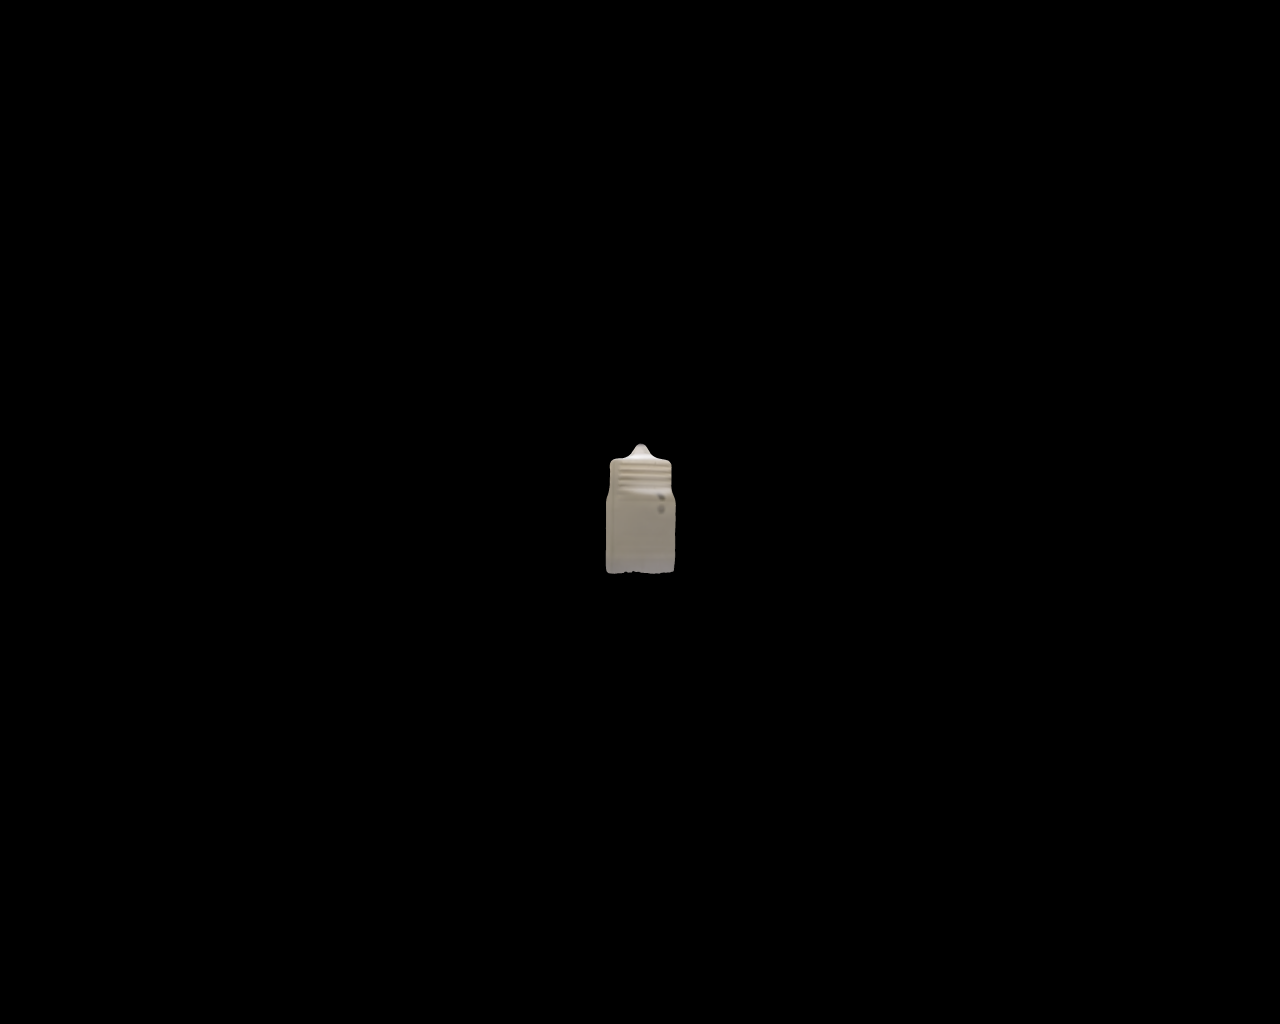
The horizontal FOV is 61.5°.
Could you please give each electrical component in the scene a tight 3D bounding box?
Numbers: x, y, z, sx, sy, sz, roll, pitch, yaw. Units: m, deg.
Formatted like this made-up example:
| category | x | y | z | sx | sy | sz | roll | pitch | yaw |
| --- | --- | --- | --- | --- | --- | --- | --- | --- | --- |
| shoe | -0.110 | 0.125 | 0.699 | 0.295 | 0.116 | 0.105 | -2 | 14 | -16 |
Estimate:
| category | x | y | z | sx | sy | sz | roll | pitch | yaw |
| --- | --- | --- | --- | --- | --- | --- | --- | --- | --- |
| electrical component | 0.001 | -0.003 | 0.650 | 0.043 | 0.081 | 0.043 | 0 | 0 | 0 |
